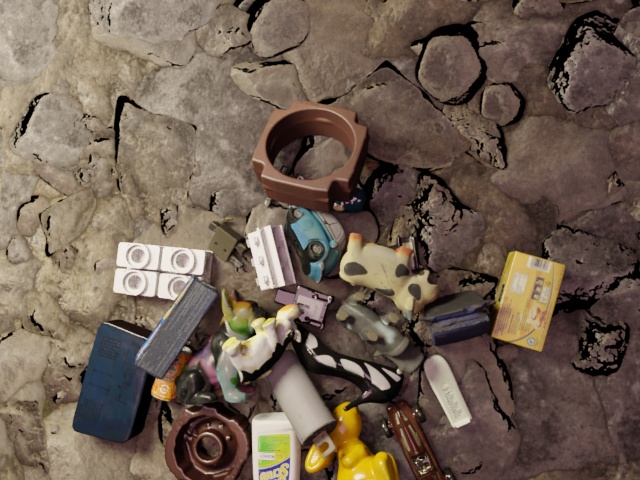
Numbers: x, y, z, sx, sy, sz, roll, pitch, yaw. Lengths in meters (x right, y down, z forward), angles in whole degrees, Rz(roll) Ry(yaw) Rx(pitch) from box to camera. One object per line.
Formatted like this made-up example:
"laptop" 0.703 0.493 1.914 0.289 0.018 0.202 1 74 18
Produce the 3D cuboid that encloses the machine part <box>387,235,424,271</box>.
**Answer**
"machine part" 0.132 0.037 1.073 0.139 0.039 0.084 -11 93 5

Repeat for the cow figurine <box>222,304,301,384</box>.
"cow figurine" -0.092 0.193 1.009 0.167 0.068 0.098 -32 100 -25

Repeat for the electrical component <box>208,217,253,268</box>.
"electrical component" -0.187 0.000 1.115 0.102 0.045 0.078 32 119 11

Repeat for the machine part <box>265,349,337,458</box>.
"machine part" -0.041 0.298 1.026 0.079 0.079 0.243 -40 57 3

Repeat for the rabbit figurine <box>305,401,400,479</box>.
"rabbit figurine" 0.057 0.405 1.034 0.162 0.121 0.173 -25 69 14

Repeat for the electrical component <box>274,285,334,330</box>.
"electrical component" -0.036 0.128 1.083 0.119 0.047 0.074 21 88 7

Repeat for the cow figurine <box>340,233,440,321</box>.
"cow figurine" 0.132 0.072 1.013 0.195 0.085 0.127 18 88 0

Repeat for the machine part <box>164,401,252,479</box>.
"machine part" -0.221 0.415 1.083 0.179 0.056 0.179 -1 86 9

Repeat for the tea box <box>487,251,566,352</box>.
"tea box" 0.388 0.114 1.017 0.098 0.068 0.169 18 90 9

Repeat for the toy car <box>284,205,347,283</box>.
"toy car" -0.002 -0.003 1.068 0.103 0.109 0.162 -21 69 -17

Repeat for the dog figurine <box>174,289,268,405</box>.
"dog figurine" -0.197 0.208 1.072 0.192 0.108 0.219 -5 81 10

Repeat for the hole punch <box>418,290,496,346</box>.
"hole punch" 0.259 0.156 1.012 0.142 0.116 0.092 -13 93 7

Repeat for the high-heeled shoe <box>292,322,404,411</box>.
"high-heeled shoe" 0.048 0.224 1.063 0.145 0.086 0.249 -27 64 -26

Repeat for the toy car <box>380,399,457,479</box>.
"toy car" 0.189 0.409 1.032 0.089 0.053 0.202 -25 85 8

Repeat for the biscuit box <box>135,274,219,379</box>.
"biscuit box" -0.279 0.168 1.045 0.063 0.059 0.202 35 86 -16

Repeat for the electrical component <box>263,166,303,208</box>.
"electrical component" -0.079 -0.104 1.116 0.063 0.021 0.094 28 90 8

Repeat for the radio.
"radio" -0.411 0.290 1.109 0.131 0.073 0.229 15 90 7

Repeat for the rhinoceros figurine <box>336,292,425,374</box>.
"rhinoceros figurine" 0.112 0.183 1.031 0.190 0.112 0.073 34 62 21

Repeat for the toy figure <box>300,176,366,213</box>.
"toy figure" 0.014 -0.088 1.084 0.155 0.064 0.057 10 111 9

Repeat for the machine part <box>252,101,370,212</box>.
"machine part" -0.016 -0.164 1.049 0.202 0.087 0.201 13 63 13
